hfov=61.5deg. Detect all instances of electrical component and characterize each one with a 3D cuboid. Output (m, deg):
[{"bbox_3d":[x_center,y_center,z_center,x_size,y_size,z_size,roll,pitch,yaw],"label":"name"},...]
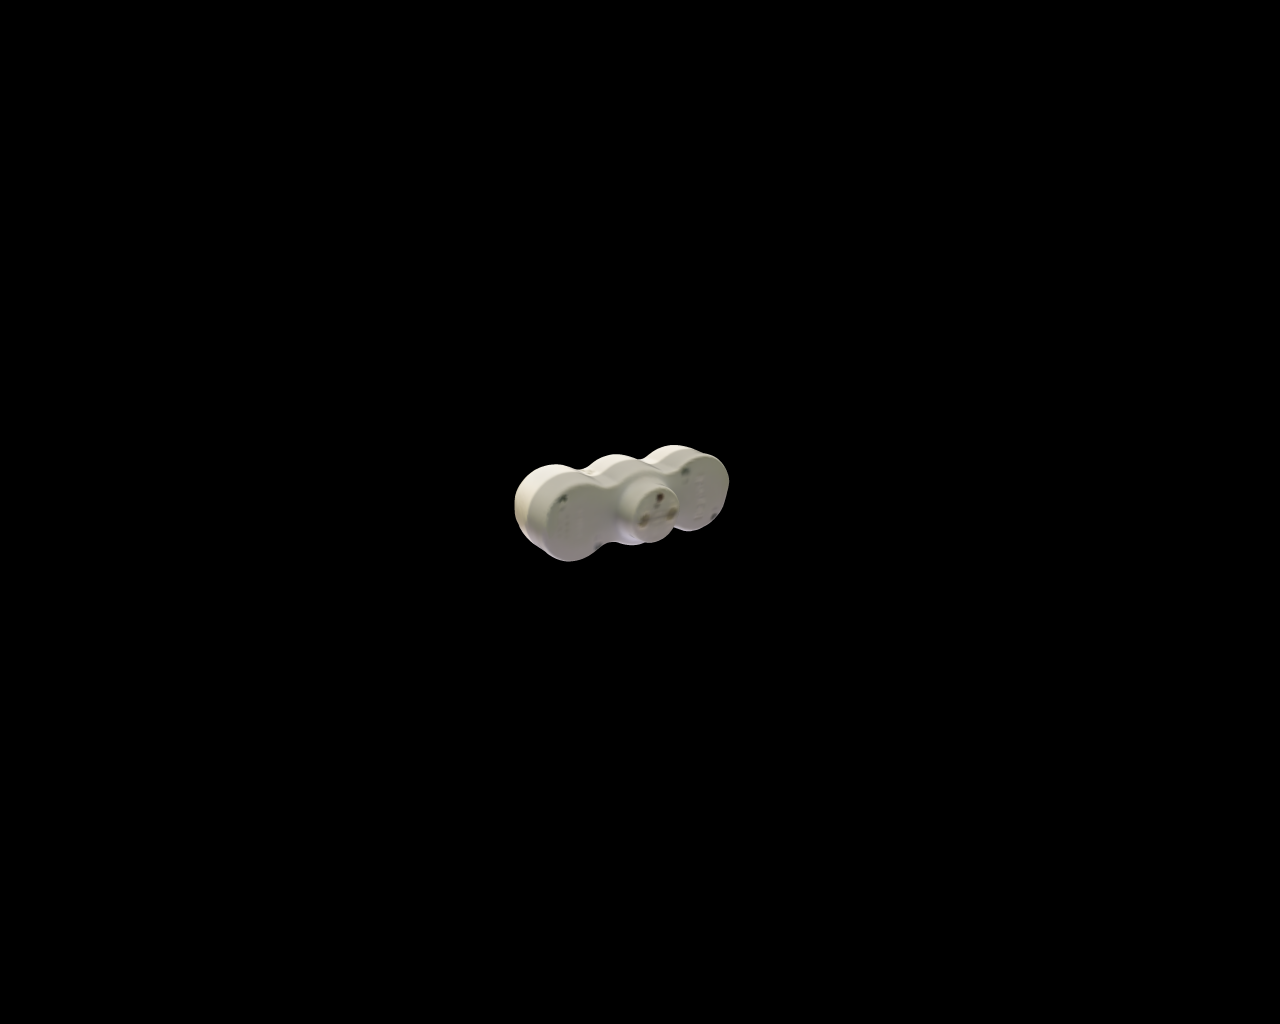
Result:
[{"bbox_3d":[0.001,-0.003,0.650,0.138,0.052,0.074,-12,23,-31],"label":"electrical component"}]
